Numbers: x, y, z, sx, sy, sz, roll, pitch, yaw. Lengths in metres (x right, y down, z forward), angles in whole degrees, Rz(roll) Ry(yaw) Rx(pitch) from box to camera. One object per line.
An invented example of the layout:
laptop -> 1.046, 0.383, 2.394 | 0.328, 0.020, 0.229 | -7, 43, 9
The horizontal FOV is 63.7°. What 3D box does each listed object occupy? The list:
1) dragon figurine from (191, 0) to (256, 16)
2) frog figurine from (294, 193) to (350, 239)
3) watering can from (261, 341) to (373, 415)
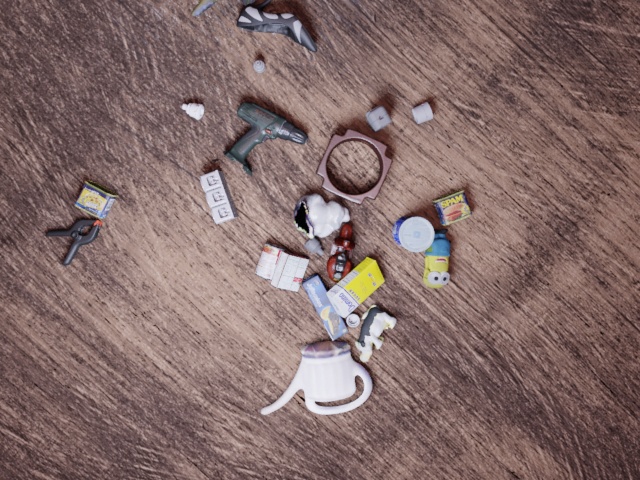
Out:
dragon figurine -> -0.245, -0.844, 1.546 | 0.411, 0.120, 0.246 | -28, 68, -4
frog figurine -> 0.005, -0.079, 1.574 | 0.161, 0.121, 0.138 | -19, 83, -35
watering can -> -0.016, 0.424, 1.567 | 0.348, 0.104, 0.224 | -6, 91, 0
